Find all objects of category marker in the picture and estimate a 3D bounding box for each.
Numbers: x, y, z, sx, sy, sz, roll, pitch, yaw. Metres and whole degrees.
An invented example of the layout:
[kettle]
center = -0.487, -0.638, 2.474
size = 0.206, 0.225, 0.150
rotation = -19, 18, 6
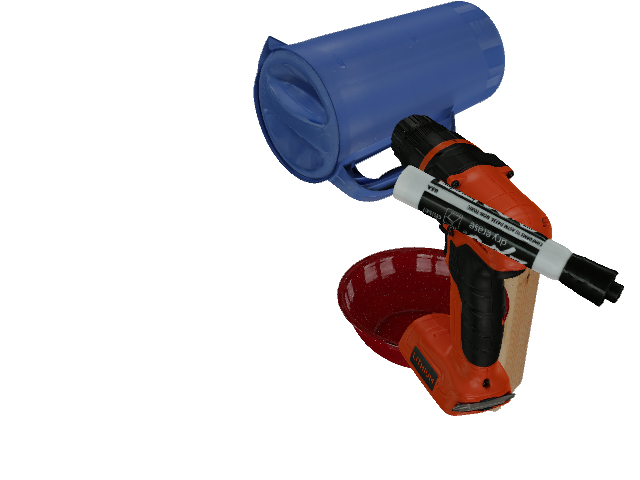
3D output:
[marker]
center = 0.091, -0.002, 0.522
size = 0.121, 0.020, 0.020
rotation = 29, 10, 18

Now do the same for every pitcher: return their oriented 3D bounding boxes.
[pitcher]
center = 0.070, -0.147, 1.053
size = 0.242, 0.149, 0.145
rotation = -24, 30, -30

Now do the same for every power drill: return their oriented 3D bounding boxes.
[power drill]
center = 0.096, 0.018, 0.779
size = 0.057, 0.188, 0.184
rotation = -11, 33, -16

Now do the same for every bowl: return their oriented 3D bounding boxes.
[bowl]
center = 0.096, 0.072, 1.015
size = 0.162, 0.055, 0.162
rotation = 1, 34, -1

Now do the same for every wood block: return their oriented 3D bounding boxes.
[wood block]
center = 0.189, 0.075, 1.211
size = 0.090, 0.206, 0.090
rotation = 16, 25, 25
